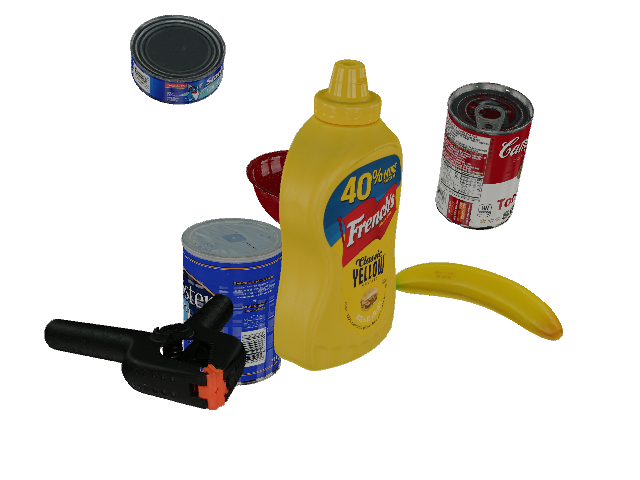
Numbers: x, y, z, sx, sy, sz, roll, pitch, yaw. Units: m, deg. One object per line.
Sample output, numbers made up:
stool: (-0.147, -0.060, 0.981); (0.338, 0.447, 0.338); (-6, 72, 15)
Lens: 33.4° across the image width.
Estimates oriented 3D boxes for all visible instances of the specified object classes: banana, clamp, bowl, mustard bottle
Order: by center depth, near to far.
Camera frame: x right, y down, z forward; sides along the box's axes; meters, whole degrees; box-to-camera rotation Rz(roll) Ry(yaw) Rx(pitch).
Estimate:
mustard bottle: (0.014, -0.019, 0.676); (0.058, 0.192, 0.096); (21, 30, 36)
clamp: (-0.109, 0.083, 0.846); (0.164, 0.036, 0.210); (-11, 16, -30)
banana: (0.158, 0.057, 1.096); (0.198, 0.069, 0.037); (12, -40, 24)
bowl: (-0.010, -0.052, 1.251); (0.162, 0.055, 0.162); (6, 27, -3)

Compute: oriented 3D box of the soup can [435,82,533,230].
soup can: (0.131, -0.067, 0.870); (0.068, 0.102, 0.068); (2, 42, -2)

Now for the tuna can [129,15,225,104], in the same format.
tuna can: (-0.130, -0.165, 0.974); (0.086, 0.086, 0.034); (0, -37, -9)

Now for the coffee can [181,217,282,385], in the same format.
coffee can: (-0.088, 0.060, 1.076); (0.103, 0.140, 0.103); (2, 22, -1)
